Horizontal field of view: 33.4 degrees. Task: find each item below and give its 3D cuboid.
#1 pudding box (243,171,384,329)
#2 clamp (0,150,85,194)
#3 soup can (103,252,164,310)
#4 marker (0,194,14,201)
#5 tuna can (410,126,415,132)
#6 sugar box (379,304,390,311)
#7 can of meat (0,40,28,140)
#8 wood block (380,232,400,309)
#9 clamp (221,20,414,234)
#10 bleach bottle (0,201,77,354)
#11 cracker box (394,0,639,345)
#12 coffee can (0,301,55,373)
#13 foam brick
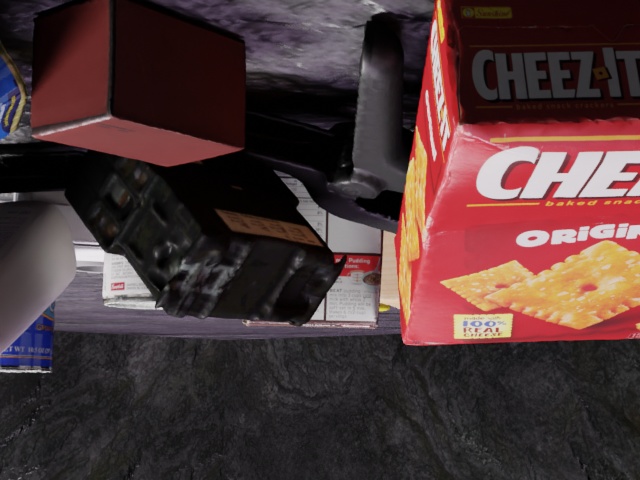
[{"bbox_3d":[-0.004,0.001,0.699,0.090,0.113,0.039,2,175,-5],"label":"pudding box"},{"bbox_3d":[-0.226,-0.042,0.683,0.120,0.039,0.172,13,169,-36],"label":"clamp"},{"bbox_3d":[-0.101,-0.009,0.670,0.068,0.102,0.068,0,173,0],"label":"soup can"},{"bbox_3d":[-0.267,-0.035,0.798,0.121,0.020,0.020,-3,171,25],"label":"marker"},{"bbox_3d":[0.093,-0.047,0.633,0.086,0.034,0.086,0,171,0],"label":"tuna can"},{"bbox_3d":[-0.022,0.003,0.785,0.175,0.093,0.048,8,168,-44],"label":"sugar box"},{"bbox_3d":[-0.167,-0.049,0.425,0.083,0.057,0.102,-39,-173,-20],"label":"can of meat"},{"bbox_3d":[0.153,0.004,0.789,0.206,0.091,0.090,-2,172,17],"label":"wood block"},{"bbox_3d":[0.008,-0.043,0.553,0.165,0.036,0.209,-1,159,32],"label":"clamp"},{"bbox_3d":[-0.215,0.044,0.587,0.102,0.068,0.250,-9,-163,7],"label":"bleach bottle"},{"bbox_3d":[0.122,-0.021,0.466,0.164,0.072,0.214,-2,155,-2],"label":"cracker box"},{"bbox_3d":[-0.274,0.040,0.898,0.103,0.140,0.103,1,172,0],"label":"coffee can"},{"bbox_3d":[-0.075,-0.065,0.452,0.053,0.051,0.078,-7,169,38],"label":"foam brick"}]
